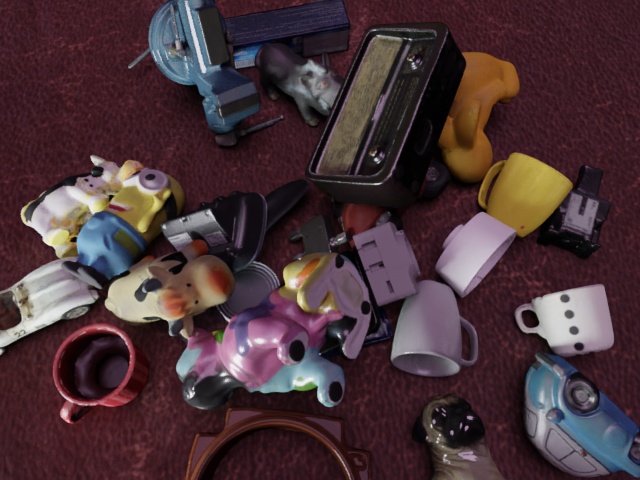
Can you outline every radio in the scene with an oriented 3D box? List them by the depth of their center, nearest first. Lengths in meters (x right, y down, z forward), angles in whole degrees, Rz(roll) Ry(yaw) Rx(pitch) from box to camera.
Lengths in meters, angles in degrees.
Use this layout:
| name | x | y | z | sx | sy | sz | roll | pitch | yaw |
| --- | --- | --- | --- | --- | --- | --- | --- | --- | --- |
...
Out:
| name | x | y | z | sx | sy | sz | roll | pitch | yaw |
| --- | --- | --- | --- | --- | --- | --- | --- | --- | --- |
| radio | 0.086 | -0.156 | 0.674 | 0.131 | 0.073 | 0.229 | 14 | 79 | 40 |

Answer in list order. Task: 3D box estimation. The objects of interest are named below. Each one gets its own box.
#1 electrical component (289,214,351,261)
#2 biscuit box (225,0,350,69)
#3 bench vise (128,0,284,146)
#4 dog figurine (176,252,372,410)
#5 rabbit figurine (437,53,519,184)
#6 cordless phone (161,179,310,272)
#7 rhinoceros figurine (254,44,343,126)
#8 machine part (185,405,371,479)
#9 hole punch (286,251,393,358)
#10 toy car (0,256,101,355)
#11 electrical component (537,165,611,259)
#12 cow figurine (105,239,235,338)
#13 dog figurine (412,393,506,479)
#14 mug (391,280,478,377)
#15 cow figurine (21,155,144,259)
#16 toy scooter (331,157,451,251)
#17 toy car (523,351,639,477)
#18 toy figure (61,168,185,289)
| name | x | y | z | sx | sy | sz | roll | pitch | yaw |
| --- | --- | --- | --- | --- | --- | --- | --- | --- | --- |
| electrical component | -0.001 | -0.002 | 0.718 | 0.094 | 0.021 | 0.063 | -26 | 65 | 33 |
| biscuit box | -0.057 | -0.327 | 0.857 | 0.203 | 0.059 | 0.063 | -11 | 70 | -5 |
| bench vise | -0.179 | -0.256 | 0.788 | 0.129 | 0.223 | 0.241 | -39 | 43 | -19 |
| dog figurine | -0.068 | 0.105 | 0.612 | 0.219 | 0.108 | 0.191 | -7 | 45 | 40 |
| rabbit figurine | 0.206 | -0.165 | 0.745 | 0.122 | 0.162 | 0.173 | 0 | 94 | 27 |
| cordless phone | -0.106 | -0.033 | 0.730 | 0.184 | 0.147 | 0.088 | -44 | 113 | -45 |
| rhinoceros figurine | -0.010 | -0.232 | 0.791 | 0.190 | 0.112 | 0.073 | 34 | 70 | 22 |
| machine part | -0.047 | 0.291 | 0.589 | 0.201 | 0.087 | 0.201 | 6 | 69 | 2 |
| hole punch | 0.024 | 0.087 | 0.683 | 0.116 | 0.092 | 0.142 | -23 | 70 | 18 |
| toy car | -0.383 | 0.088 | 0.689 | 0.202 | 0.056 | 0.073 | -27 | 70 | -10 |
| electrical component | 0.355 | -0.042 | 0.744 | 0.075 | 0.047 | 0.119 | 18 | 68 | 7 |
| cow figurine | -0.175 | 0.056 | 0.618 | 0.127 | 0.195 | 0.085 | -43 | 113 | -50 |
| dog figurine | 0.136 | 0.287 | 0.595 | 0.172 | 0.121 | 0.191 | -25 | 56 | -13 |
| mug | 0.147 | 0.108 | 0.669 | 0.110 | 0.080 | 0.107 | 12 | 60 | -6 |
| cow figurine | -0.325 | -0.061 | 0.748 | 0.098 | 0.068 | 0.167 | 38 | 72 | 21 |
| toy scooter | 0.079 | -0.071 | 0.744 | 0.135 | 0.075 | 0.184 | 40 | 71 | 15 |
| toy car | 0.292 | 0.212 | 0.620 | 0.103 | 0.109 | 0.162 | -45 | 85 | 7 |
| toy figure | -0.254 | -0.018 | 0.709 | 0.082 | 0.089 | 0.180 | 27 | 66 | 7 |
